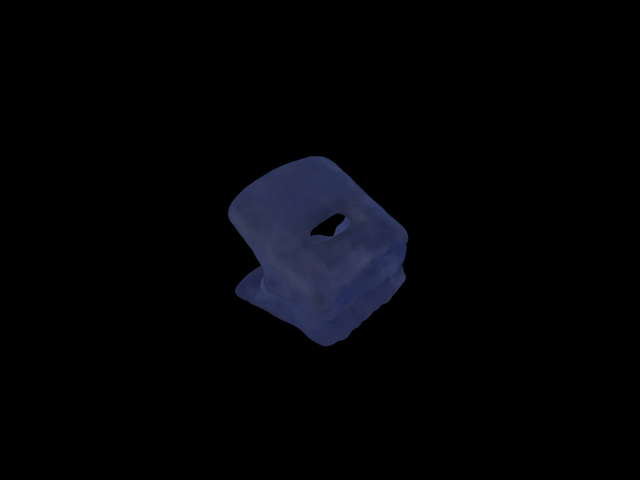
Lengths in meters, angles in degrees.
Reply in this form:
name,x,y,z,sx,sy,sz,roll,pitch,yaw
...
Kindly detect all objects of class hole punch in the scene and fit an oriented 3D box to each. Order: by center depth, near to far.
name,x,y,z,sx,sy,sz,roll,pitch,yaw
hole punch,0.004,0.001,0.400,0.100,0.091,0.109,24,41,31
